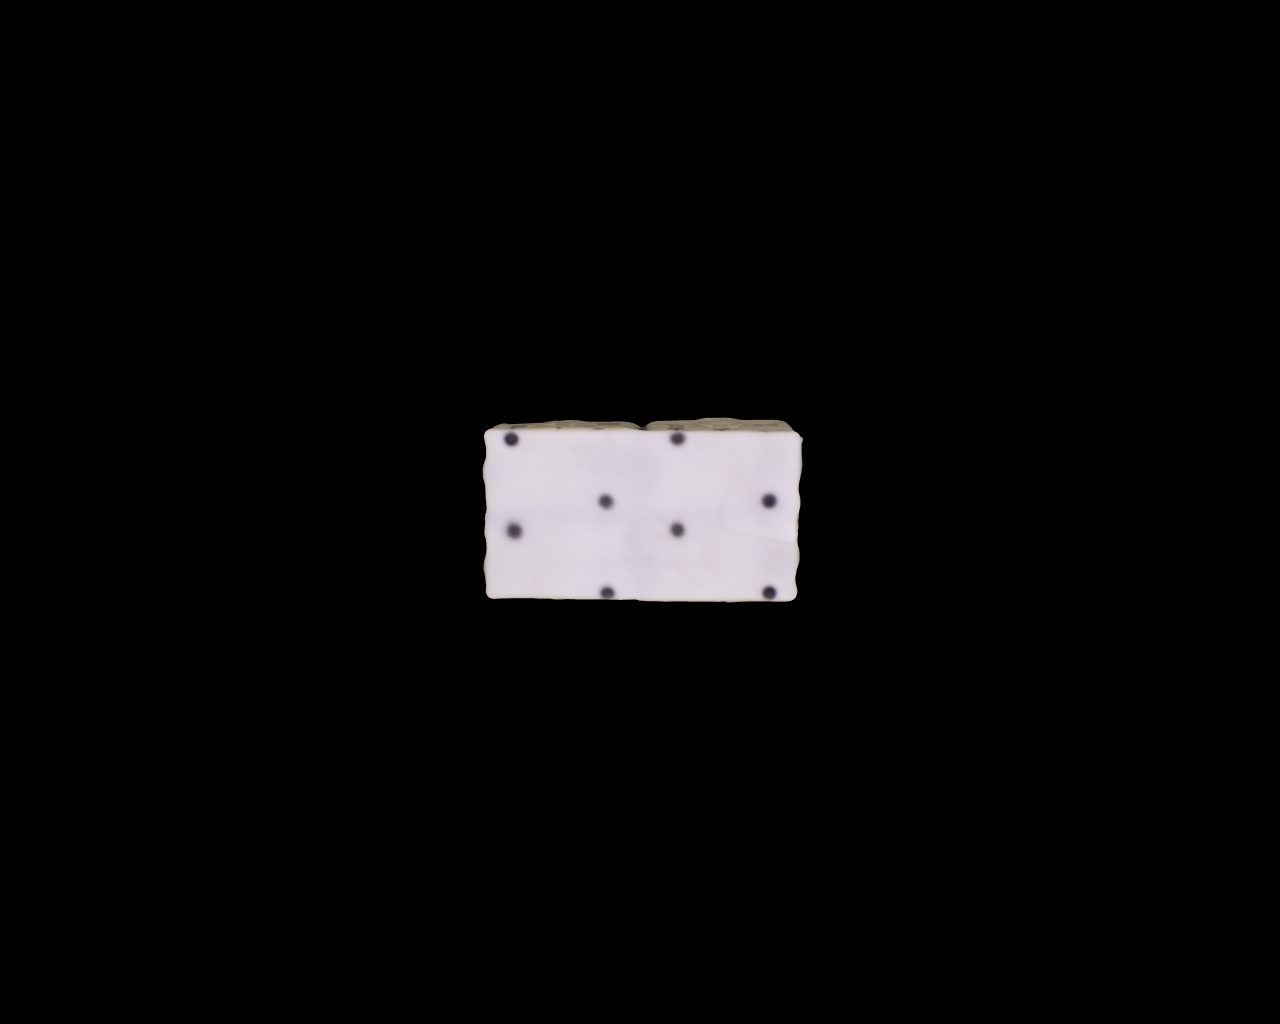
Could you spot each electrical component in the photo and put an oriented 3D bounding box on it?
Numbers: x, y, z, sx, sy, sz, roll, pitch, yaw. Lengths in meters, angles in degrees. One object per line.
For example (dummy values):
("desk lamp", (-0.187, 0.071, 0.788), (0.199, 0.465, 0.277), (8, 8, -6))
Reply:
("electrical component", (0.001, -0.003, 0.650), (0.186, 0.105, 0.060), (0, 9, 0))
